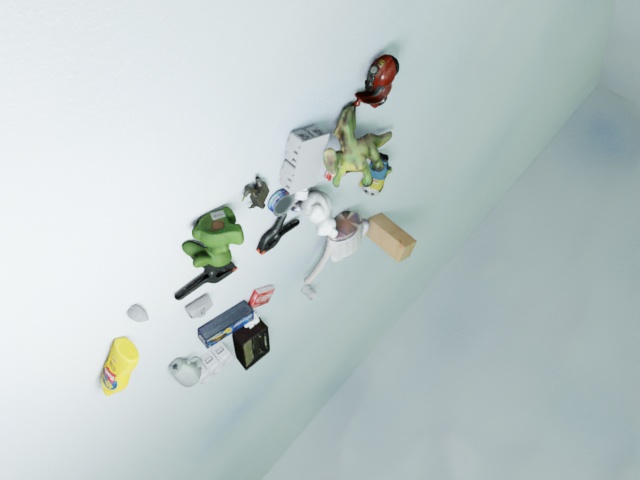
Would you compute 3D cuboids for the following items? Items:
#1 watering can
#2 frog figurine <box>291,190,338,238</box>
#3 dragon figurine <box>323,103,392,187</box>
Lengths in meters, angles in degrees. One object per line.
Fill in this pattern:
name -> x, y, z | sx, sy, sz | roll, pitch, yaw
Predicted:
watering can -> 0.066, 0.020, 1.980 | 0.351, 0.105, 0.219 | -40, 152, -19
frog figurine -> 0.005, -0.085, 1.679 | 0.122, 0.161, 0.136 | -52, 153, 4
dragon figurine -> 0.121, -0.310, 1.600 | 0.419, 0.122, 0.237 | -55, 146, -36
